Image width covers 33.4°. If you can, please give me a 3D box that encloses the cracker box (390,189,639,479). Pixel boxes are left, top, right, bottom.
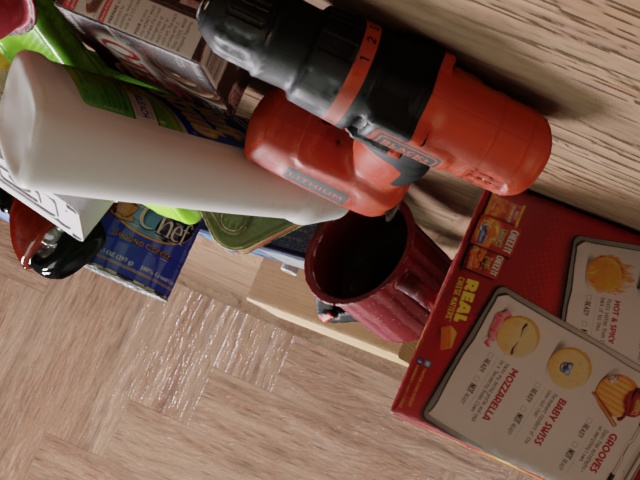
[{"bbox_3d":[0.174,0.079,0.675,0.214,0.164,0.072,22,173,11],"label":"cracker box"}]

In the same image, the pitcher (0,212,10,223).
[{"bbox_3d":[-0.328,-0.078,1.165,0.242,0.145,0.149,32,153,-27],"label":"pitcher"}]

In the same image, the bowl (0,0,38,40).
[{"bbox_3d":[-0.247,-0.157,0.618,0.162,0.055,0.162,28,160,11],"label":"bowl"}]

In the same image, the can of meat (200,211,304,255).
[{"bbox_3d":[-0.039,-0.030,0.807,0.057,0.102,0.084,64,175,3],"label":"can of meat"}]

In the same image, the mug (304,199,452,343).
[{"bbox_3d":[0.056,0.028,0.775,0.117,0.093,0.081,30,172,47],"label":"mug"}]

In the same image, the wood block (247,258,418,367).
[{"bbox_3d":[0.033,0.069,1.216,0.206,0.091,0.090,18,170,31],"label":"wood block"}]

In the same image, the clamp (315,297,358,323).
[{"bbox_3d":[0.050,0.021,0.893,0.164,0.036,0.210,32,146,-25],"label":"clamp"}]

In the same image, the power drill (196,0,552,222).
[{"bbox_3d":[0.011,-0.068,0.578,0.184,0.057,0.188,26,171,-10],"label":"power drill"}]

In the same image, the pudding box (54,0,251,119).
[{"bbox_3d":[-0.093,-0.116,0.624,0.090,0.039,0.113,23,171,8],"label":"pudding box"}]

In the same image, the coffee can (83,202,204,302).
[{"bbox_3d":[-0.160,-0.026,0.998,0.103,0.140,0.103,23,171,4],"label":"coffee can"}]

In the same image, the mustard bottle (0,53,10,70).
[{"bbox_3d":[-0.287,-0.137,0.941,0.096,0.058,0.191,25,172,8],"label":"mustard bottle"}]

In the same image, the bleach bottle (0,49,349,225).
[{"bbox_3d":[-0.075,-0.057,0.700,0.250,0.068,0.103,9,-154,-30],"label":"bleach bottle"}]
